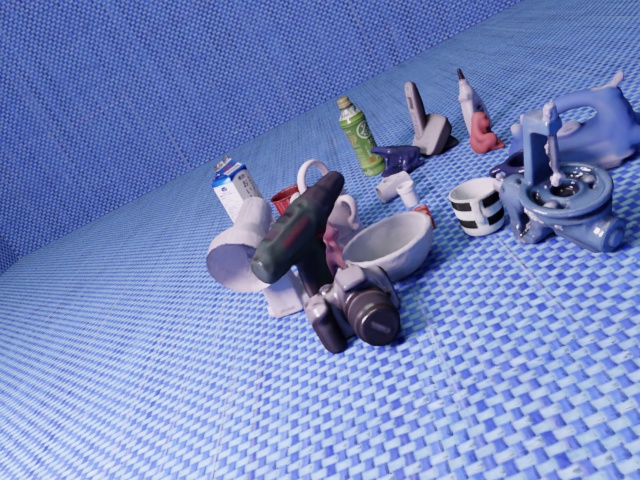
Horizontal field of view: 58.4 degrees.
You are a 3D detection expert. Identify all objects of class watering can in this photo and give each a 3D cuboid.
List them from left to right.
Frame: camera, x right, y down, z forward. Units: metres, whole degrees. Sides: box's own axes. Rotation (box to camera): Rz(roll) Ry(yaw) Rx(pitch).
[{"bbox_3d":[0.005,-0.077,1.220,0.172,0.194,0.101,-16,23,29],"label":"watering can"}]

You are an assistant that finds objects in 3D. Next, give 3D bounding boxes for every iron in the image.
[{"bbox_3d":[0.432,-0.191,1.018,0.257,0.142,0.119,-17,23,29],"label":"iron"}]

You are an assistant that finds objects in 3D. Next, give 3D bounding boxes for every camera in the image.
[{"bbox_3d":[0.053,0.104,0.856,0.143,0.101,0.136,-29,20,-2],"label":"camera"}]

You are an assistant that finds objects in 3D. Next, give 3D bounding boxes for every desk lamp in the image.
[{"bbox_3d":[-0.099,0.038,1.048,0.117,0.214,0.203,-19,22,23],"label":"desk lamp"}]

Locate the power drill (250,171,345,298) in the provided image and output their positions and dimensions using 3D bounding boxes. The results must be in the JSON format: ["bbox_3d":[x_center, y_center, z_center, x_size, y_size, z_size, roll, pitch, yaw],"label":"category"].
[{"bbox_3d":[-0.002,0.023,0.965,0.230,0.209,0.075,-41,24,-31],"label":"power drill"}]

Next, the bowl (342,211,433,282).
[{"bbox_3d":[0.127,0.024,0.993,0.167,0.075,0.167,-25,20,10],"label":"bowl"}]

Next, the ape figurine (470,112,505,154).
[{"bbox_3d":[0.373,-0.249,1.306,0.076,0.092,0.078,-14,25,34],"label":"ape figurine"}]

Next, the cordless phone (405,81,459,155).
[{"bbox_3d":[0.267,-0.313,1.463,0.094,0.185,0.147,-30,20,-5],"label":"cordless phone"}]

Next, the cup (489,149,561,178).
[{"bbox_3d":[0.352,-0.098,0.963,0.117,0.095,0.092,-15,24,32],"label":"cup"}]

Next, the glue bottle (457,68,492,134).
[{"bbox_3d":[0.372,-0.343,1.416,0.037,0.173,0.078,-7,29,45],"label":"glue bottle"}]

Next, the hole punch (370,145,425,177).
[{"bbox_3d":[0.196,-0.217,1.460,0.101,0.091,0.108,-34,21,-16],"label":"hole punch"}]

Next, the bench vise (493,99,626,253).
[{"bbox_3d":[0.306,-0.085,0.810,0.122,0.220,0.206,-41,23,-30],"label":"bench vise"}]

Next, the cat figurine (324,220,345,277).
[{"bbox_3d":[0.010,0.004,1.128,0.067,0.118,0.127,-27,20,3],"label":"cat figurine"}]
